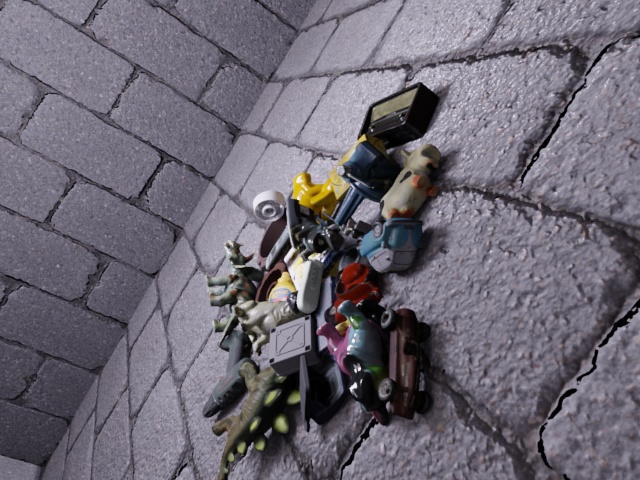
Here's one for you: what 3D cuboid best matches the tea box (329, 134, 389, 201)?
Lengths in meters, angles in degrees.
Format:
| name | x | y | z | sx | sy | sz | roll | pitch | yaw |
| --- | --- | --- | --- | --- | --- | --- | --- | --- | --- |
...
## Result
| name | x | y | z | sx | sy | sz | roll | pitch | yaw |
| --- | --- | --- | --- | --- | --- | --- | --- | --- | --- |
| tea box | 0.105 | -0.186 | 1.433 | 0.169 | 0.068 | 0.098 | -44 | 48 | 42 |

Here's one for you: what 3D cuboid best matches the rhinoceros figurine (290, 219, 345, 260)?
| name | x | y | z | sx | sy | sz | roll | pitch | yaw |
| --- | --- | --- | --- | --- | --- | --- | --- | --- | --- |
| rhinoceros figurine | -0.003 | -0.004 | 1.313 | 0.112 | 0.073 | 0.190 | -23 | 15 | -16 |

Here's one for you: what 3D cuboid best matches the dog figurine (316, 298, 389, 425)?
| name | x | y | z | sx | sy | sz | roll | pitch | yaw |
| --- | --- | --- | --- | --- | --- | --- | --- | --- | --- |
| dog figurine | 0.100 | 0.227 | 1.008 | 0.108 | 0.191 | 0.219 | -44 | 63 | 25 |

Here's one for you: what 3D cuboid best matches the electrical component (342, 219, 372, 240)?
| name | x | y | z | sx | sy | sz | roll | pitch | yaw |
| --- | --- | --- | --- | --- | --- | --- | --- | --- | --- |
| electrical component | 0.101 | -0.013 | 1.269 | 0.045 | 0.102 | 0.078 | -63 | 1 | -23 |

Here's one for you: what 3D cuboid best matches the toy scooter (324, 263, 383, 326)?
| name | x | y | z | sx | sy | sz | roll | pitch | yaw |
| --- | --- | --- | --- | --- | --- | --- | --- | --- | --- |
| toy scooter | 0.087 | 0.106 | 1.163 | 0.135 | 0.075 | 0.184 | -29 | 22 | 37 |

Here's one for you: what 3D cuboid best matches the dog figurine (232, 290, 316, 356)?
| name | x | y | z | sx | sy | sz | roll | pitch | yaw |
| --- | --- | --- | --- | --- | --- | --- | --- | --- | --- |
| dog figurine | -0.107 | 0.176 | 1.341 | 0.190 | 0.121 | 0.172 | -31 | 34 | -9 |

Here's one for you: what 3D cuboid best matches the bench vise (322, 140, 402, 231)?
| name | x | y | z | sx | sy | sz | roll | pitch | yaw |
| --- | --- | --- | --- | --- | --- | --- | --- | --- | --- |
| bench vise | 0.096 | -0.116 | 1.293 | 0.223 | 0.129 | 0.240 | -21 | -34 | -56 |

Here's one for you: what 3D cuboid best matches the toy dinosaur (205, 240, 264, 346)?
| name | x | y | z | sx | sy | sz | roll | pitch | yaw |
| --- | --- | --- | --- | --- | --- | --- | --- | --- | --- |
| toy dinosaur | -0.249 | 0.174 | 1.657 | 0.405 | 0.192 | 0.131 | -114 | 18 | -48 |

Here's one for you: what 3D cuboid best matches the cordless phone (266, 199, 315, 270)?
| name | x | y | z | sx | sy | sz | roll | pitch | yaw |
| --- | --- | --- | --- | --- | --- | --- | --- | --- | --- |
| cordless phone | -0.095 | -0.010 | 1.490 | 0.184 | 0.088 | 0.147 | -52 | 24 | 24 |

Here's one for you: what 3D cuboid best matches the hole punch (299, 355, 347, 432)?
| name | x | y | z | sx | sy | sz | roll | pitch | yaw |
| --- | --- | --- | --- | --- | --- | --- | --- | --- | --- |
| hole punch | 0.002 | 0.314 | 1.128 | 0.142 | 0.092 | 0.115 | -108 | 22 | -55 |

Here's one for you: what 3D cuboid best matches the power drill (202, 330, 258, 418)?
| name | x | y | z | sx | sy | sz | roll | pitch | yaw |
| --- | --- | --- | --- | --- | --- | --- | --- | --- | --- |
| power drill | -0.267 | 0.377 | 1.557 | 0.232 | 0.086 | 0.207 | -44 | 25 | 29 |

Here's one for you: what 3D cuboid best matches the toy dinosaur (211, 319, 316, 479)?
| name | x | y | z | sx | sy | sz | roll | pitch | yaw |
| --- | --- | --- | --- | --- | --- | --- | --- | --- | --- |
| toy dinosaur | -0.117 | 0.361 | 1.271 | 0.199 | 0.105 | 0.471 | -4 | 54 | 52 |

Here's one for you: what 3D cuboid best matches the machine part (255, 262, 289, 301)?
| name | x | y | z | sx | sy | sz | roll | pitch | yaw |
| --- | --- | --- | --- | --- | --- | --- | --- | --- | --- |
| machine part | -0.126 | 0.156 | 1.559 | 0.179 | 0.056 | 0.179 | -44 | 30 | 34 |

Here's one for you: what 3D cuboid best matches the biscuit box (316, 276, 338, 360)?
| name | x | y | z | sx | sy | sz | roll | pitch | yaw |
| --- | --- | --- | --- | --- | --- | --- | --- | --- | --- |
| biscuit box | 0.032 | 0.174 | 1.230 | 0.063 | 0.059 | 0.203 | -46 | 28 | 32 |

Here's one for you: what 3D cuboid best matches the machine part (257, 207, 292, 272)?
| name | x | y | z | sx | sy | sz | roll | pitch | yaw |
| --- | --- | --- | --- | --- | --- | --- | --- | --- | --- |
| machine part | -0.106 | -0.002 | 1.659 | 0.201 | 0.087 | 0.201 | -38 | 31 | 40 |

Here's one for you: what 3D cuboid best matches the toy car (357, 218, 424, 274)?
| name | x | y | z | sx | sy | sz | roll | pitch | yaw |
| --- | --- | --- | --- | --- | --- | --- | --- | --- | --- |
| toy car | 0.148 | 0.020 | 1.135 | 0.161 | 0.109 | 0.103 | -39 | 55 | 54 |

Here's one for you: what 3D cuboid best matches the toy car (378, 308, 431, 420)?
| name | x | y | z | sx | sy | sz | roll | pitch | yaw |
| --- | --- | --- | --- | --- | --- | --- | --- | --- | --- |
| toy car | 0.150 | 0.207 | 0.932 | 0.053 | 0.089 | 0.202 | -43 | 28 | 42 |

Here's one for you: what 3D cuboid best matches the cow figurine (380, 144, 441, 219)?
| name | x | y | z | sx | sy | sz | roll | pitch | yaw |
| --- | --- | --- | --- | --- | --- | --- | --- | --- | --- |
| cow figurine | 0.205 | -0.127 | 1.209 | 0.195 | 0.085 | 0.127 | -57 | 31 | 8 |

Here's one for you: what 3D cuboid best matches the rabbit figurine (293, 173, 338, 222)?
| name | x | y | z | sx | sy | sz | roll | pitch | yaw |
| --- | --- | --- | --- | --- | --- | --- | --- | --- | --- |
| rabbit figurine | 0.007 | -0.138 | 1.563 | 0.173 | 0.121 | 0.162 | -22 | 34 | 26 |

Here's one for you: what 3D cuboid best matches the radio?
| name | x | y | z | sx | sy | sz | roll | pitch | yaw |
| --- | --- | --- | --- | --- | --- | --- | --- | --- | --- |
| radio | 0.201 | -0.320 | 1.433 | 0.230 | 0.073 | 0.131 | -7 | 56 | 61 |
